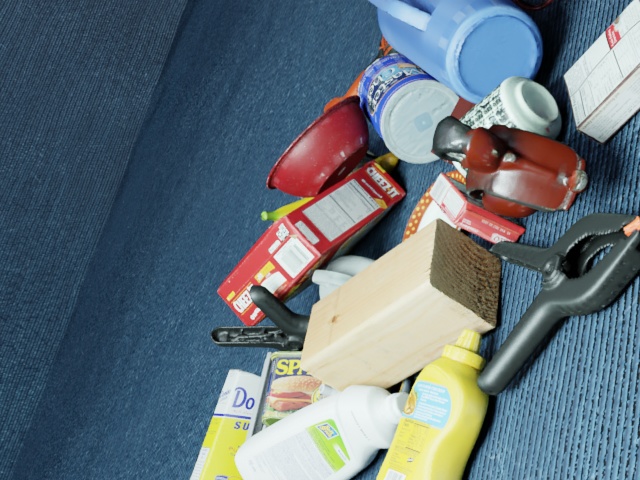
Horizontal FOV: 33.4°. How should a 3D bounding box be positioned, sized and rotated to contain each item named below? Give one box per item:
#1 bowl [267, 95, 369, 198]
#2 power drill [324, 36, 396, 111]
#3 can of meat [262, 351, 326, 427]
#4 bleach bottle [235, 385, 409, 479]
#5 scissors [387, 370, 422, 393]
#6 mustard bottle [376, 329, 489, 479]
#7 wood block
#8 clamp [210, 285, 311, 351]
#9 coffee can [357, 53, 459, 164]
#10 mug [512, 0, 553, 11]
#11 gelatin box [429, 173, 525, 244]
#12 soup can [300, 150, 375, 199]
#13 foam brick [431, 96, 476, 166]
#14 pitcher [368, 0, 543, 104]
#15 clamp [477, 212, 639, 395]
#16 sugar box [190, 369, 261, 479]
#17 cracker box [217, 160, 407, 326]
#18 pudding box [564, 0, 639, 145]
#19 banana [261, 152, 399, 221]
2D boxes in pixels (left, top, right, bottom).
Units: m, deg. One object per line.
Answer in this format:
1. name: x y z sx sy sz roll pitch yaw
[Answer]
1. bowl: 0.010 -0.104 1.327 0.162 0.055 0.162 -43 -9 -9
2. power drill: 0.078 -0.213 1.524 0.188 0.057 0.184 -49 22 30
3. can of meat: -0.014 0.179 1.247 0.102 0.057 0.084 -3 58 22
4. bleach bottle: 0.015 0.222 1.148 0.251 0.102 0.068 -34 4 43
5. scissors: 0.069 0.137 1.197 0.202 0.016 0.096 -9 54 66
6. mustard bottle: 0.110 0.175 0.994 0.096 0.058 0.191 -1 66 67
7. wood block: 0.080 0.077 1.098 0.206 0.090 0.090 -37 29 42
8. clamp: -0.042 0.114 1.267 0.120 0.171 0.039 -33 38 44
9. coffee can: 0.110 -0.165 1.319 0.103 0.102 0.140 -59 21 15
10. mug: 0.251 -0.304 1.161 0.117 0.081 0.093 -59 21 14
11. gelatin box: 0.158 -0.028 1.087 0.030 0.073 0.089 -60 21 15
12. soup can: 0.025 -0.089 1.495 0.102 0.068 0.068 -61 20 10
13. foam brick: 0.170 -0.116 1.190 0.078 0.051 0.053 -62 22 11
14. pitcher: 0.148 -0.240 1.203 0.149 0.145 0.243 -24 28 -1
15. clamp: 0.212 0.027 0.942 0.210 0.036 0.164 -43 29 42
16. sugar box: -0.098 0.262 1.359 0.048 0.093 0.176 -12 56 65
17. cracker box: -0.009 0.002 1.320 0.164 0.072 0.213 -47 -8 39
18. pudding box: 0.279 -0.157 0.987 0.114 0.039 0.090 -51 24 37
19. banana: 0.019 -0.059 1.432 0.198 0.037 0.069 -27 -8 3
